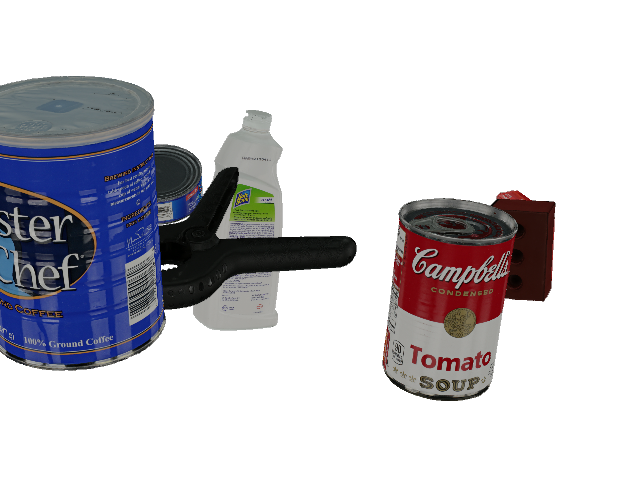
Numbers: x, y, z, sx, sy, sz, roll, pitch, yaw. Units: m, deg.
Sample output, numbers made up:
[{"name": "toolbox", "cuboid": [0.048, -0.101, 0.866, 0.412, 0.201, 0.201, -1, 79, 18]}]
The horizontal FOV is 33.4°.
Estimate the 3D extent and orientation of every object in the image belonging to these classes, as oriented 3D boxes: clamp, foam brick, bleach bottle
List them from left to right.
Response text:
[{"name": "clamp", "cuboid": [-0.099, 0.003, 0.860, 0.209, 0.036, 0.165, -20, 39, -30]}, {"name": "bleach bottle", "cuboid": [-0.082, -0.024, 1.226, 0.102, 0.251, 0.068, -1, 20, -33]}, {"name": "foam brick", "cuboid": [0.168, 0.007, 0.898, 0.053, 0.078, 0.051, 4, 15, 18]}]

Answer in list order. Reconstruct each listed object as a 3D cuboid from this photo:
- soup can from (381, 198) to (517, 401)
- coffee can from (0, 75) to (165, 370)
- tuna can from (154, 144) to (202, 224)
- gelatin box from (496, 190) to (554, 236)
[{"name": "soup can", "cuboid": [0.074, 0.034, 0.626, 0.068, 0.102, 0.068, 4, 21, -2]}, {"name": "coffee can", "cuboid": [-0.143, -0.012, 0.610, 0.103, 0.140, 0.103, 1, 26, 0]}, {"name": "tuna can", "cuboid": [-0.157, -0.054, 1.035, 0.086, 0.034, 0.086, 1, 43, -1]}, {"name": "gelatin box", "cuboid": [0.214, 0.001, 1.122, 0.030, 0.089, 0.073, -14, 30, -16]}]
